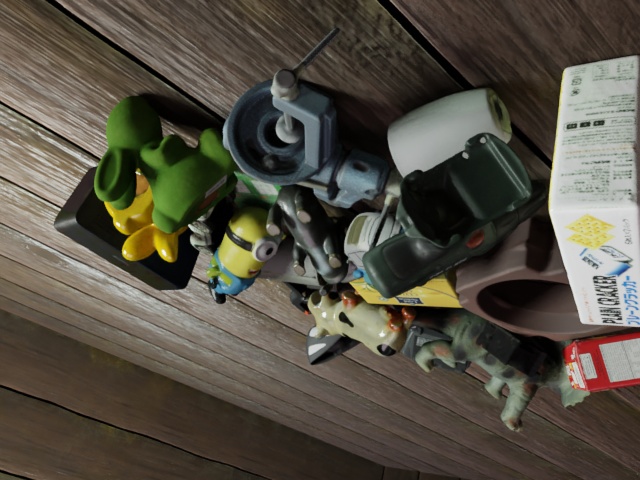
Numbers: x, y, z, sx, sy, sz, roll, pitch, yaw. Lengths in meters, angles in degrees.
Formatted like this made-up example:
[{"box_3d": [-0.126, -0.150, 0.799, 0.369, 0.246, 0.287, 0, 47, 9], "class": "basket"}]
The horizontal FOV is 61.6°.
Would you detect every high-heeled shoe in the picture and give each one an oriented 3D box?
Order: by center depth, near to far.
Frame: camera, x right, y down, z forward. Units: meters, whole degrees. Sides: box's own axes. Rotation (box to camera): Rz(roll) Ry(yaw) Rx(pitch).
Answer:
[{"box_3d": [0.089, 0.188, 1.045, 0.249, 0.145, 0.086, 2, 151, 30], "class": "high-heeled shoe"}]

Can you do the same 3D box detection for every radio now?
[{"box_3d": [-0.305, -0.020, 0.900, 0.073, 0.131, 0.229, -4, 146, 37], "class": "radio"}]

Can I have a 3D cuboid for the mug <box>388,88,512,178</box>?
[{"box_3d": [0.142, -0.098, 0.547, 0.107, 0.081, 0.109, -23, 130, 38], "class": "mug"}]

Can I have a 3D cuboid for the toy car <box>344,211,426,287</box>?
[{"box_3d": [0.086, 0.008, 0.724, 0.103, 0.109, 0.162, 22, 170, -15], "class": "toy car"}]

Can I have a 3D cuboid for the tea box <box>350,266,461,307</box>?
[{"box_3d": [0.138, 0.055, 0.850, 0.170, 0.068, 0.098, -3, 146, 33], "class": "tea box"}]

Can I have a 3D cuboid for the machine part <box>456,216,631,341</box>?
[{"box_3d": [0.308, 0.057, 0.736, 0.201, 0.087, 0.201, 24, 153, -17], "class": "machine part"}]

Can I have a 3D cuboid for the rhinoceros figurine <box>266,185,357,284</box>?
[{"box_3d": [-0.002, -0.002, 0.782, 0.073, 0.112, 0.190, -24, 122, 24], "class": "rhinoceros figurine"}]

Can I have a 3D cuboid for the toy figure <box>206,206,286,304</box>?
[{"box_3d": [-0.127, 0.025, 0.848, 0.089, 0.082, 0.180, 34, 128, -11], "class": "toy figure"}]

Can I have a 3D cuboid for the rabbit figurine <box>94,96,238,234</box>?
[{"box_3d": [-0.210, -0.099, 0.688, 0.170, 0.159, 0.121, 44, 170, 3], "class": "rabbit figurine"}]

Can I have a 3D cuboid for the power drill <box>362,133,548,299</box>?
[{"box_3d": [0.147, -0.028, 0.542, 0.232, 0.086, 0.207, -29, 169, 1], "class": "power drill"}]

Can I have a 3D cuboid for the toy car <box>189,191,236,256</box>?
[{"box_3d": [-0.173, -0.032, 0.846, 0.056, 0.073, 0.201, 28, 159, 2], "class": "toy car"}]

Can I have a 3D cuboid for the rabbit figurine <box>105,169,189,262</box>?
[{"box_3d": [-0.242, -0.046, 0.823, 0.122, 0.162, 0.173, 0, 168, 7], "class": "rabbit figurine"}]

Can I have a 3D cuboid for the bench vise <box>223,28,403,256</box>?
[{"box_3d": [-0.007, -0.102, 0.565, 0.224, 0.129, 0.240, 31, 171, 6], "class": "bench vise"}]

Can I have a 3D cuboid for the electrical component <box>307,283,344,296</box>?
[{"box_3d": [0.008, 0.069, 0.939, 0.063, 0.094, 0.021, 5, 114, 22], "class": "electrical component"}]

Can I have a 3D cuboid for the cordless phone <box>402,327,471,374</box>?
[{"box_3d": [0.237, 0.228, 1.130, 0.147, 0.088, 0.184, 14, 164, 4], "class": "cordless phone"}]

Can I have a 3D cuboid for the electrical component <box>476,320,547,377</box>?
[{"box_3d": [0.311, 0.176, 0.841, 0.119, 0.047, 0.075, 26, -173, -27], "class": "electrical component"}]

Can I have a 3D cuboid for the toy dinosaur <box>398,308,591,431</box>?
[{"box_3d": [0.309, 0.188, 0.947, 0.405, 0.131, 0.192, 32, 109, -2], "class": "toy dinosaur"}]

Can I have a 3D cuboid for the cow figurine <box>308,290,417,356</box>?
[{"box_3d": [0.064, 0.145, 0.967, 0.195, 0.085, 0.127, 25, 121, 25], "class": "cow figurine"}]

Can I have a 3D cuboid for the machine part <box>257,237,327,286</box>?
[{"box_3d": [-0.066, 0.031, 0.917, 0.243, 0.079, 0.079, 4, 150, 24], "class": "machine part"}]
